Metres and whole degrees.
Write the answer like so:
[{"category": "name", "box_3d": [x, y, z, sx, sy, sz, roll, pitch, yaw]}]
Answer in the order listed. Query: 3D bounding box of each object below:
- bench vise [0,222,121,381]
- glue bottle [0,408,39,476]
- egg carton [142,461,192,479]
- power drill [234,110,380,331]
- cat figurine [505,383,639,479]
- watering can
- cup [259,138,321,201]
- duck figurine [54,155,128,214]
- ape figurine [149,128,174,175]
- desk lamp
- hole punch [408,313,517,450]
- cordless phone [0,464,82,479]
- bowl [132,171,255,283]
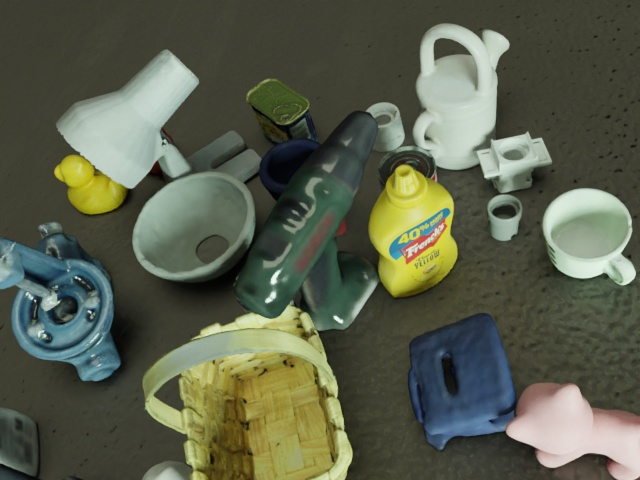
[{"category": "bench vise", "box_3d": [-0.329, 0.050, 0.676, 0.121, 0.220, 0.206, -42, 56, -14]}, {"category": "glue bottle", "box_3d": [-0.367, 0.206, 0.609, 0.037, 0.173, 0.078, -22, 54, 0]}, {"category": "egg carton", "box_3d": [-0.134, 0.292, 0.553, 0.149, 0.069, 0.107, 29, 68, 29]}, {"category": "power drill", "box_3d": [0.006, 0.002, 0.626, 0.075, 0.209, 0.230, 24, 66, 28]}, {"category": "cat figurine", "box_3d": [0.232, 0.163, 0.513, 0.127, 0.118, 0.067, 1, 57, 16]}, {"category": "watering can", "box_3d": [0.174, -0.194, 0.723, 0.100, 0.194, 0.173, 10, 60, 21]}, {"category": "cup", "box_3d": [-0.013, -0.069, 0.750, 0.117, 0.095, 0.092, 18, 63, 25]}, {"category": "duck figurine", "box_3d": [-0.348, -0.091, 0.860, 0.104, 0.086, 0.077, 7, 59, 19]}, {"category": "ape figurine", "box_3d": [-0.253, -0.148, 0.869, 0.076, 0.092, 0.078, -4, 56, 12]}, {"category": "desk lamp", "box_3d": [-0.210, -0.137, 0.775, 0.203, 0.214, 0.117, -37, 55, -11]}, {"category": "hole punch", "box_3d": [0.138, 0.140, 0.570, 0.101, 0.091, 0.108, -12, 54, 7]}, {"category": "cordless phone", "box_3d": [-0.274, 0.286, 0.523, 0.094, 0.185, 0.147, -6, 55, 11]}, {"category": "bowl", "box_3d": [-0.155, -0.006, 0.757, 0.167, 0.075, 0.167, -7, 55, 10]}]
